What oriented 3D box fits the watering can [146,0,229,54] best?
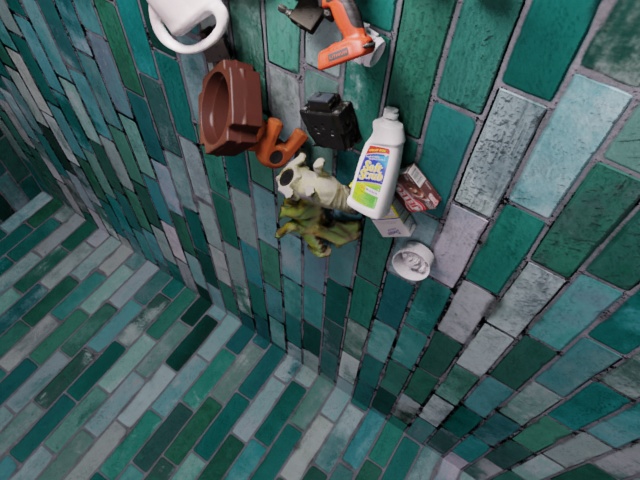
[{"bbox_3d":[-0.263,-0.527,1.072,0.344,0.106,0.221,-17,120,42],"label":"watering can"}]

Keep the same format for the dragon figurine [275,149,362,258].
[{"bbox_3d":[0.004,-0.072,1.439,0.243,0.125,0.401,20,144,-1],"label":"dragon figurine"}]
